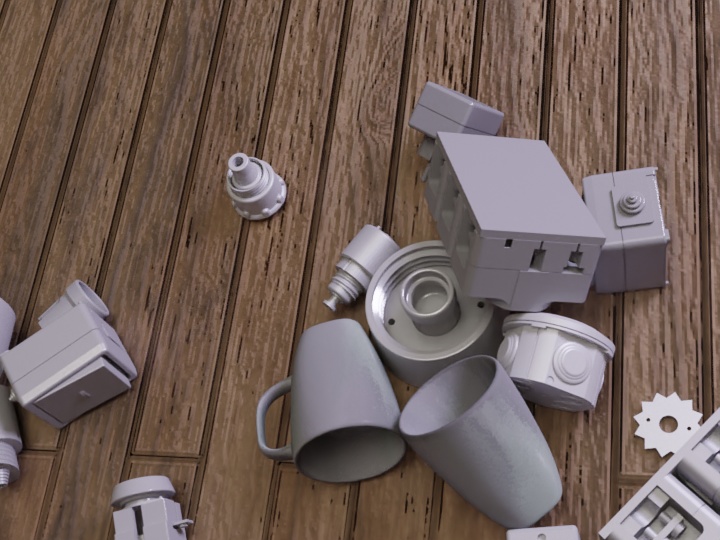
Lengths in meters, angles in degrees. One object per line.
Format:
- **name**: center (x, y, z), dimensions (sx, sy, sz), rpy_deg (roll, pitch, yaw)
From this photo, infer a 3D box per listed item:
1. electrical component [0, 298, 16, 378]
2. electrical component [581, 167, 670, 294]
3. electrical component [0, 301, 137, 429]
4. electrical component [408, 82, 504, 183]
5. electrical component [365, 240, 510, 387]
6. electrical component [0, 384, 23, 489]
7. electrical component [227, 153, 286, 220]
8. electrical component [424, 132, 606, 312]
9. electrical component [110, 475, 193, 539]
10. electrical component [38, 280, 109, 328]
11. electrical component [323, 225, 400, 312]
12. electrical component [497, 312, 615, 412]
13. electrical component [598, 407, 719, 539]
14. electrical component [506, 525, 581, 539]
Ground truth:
- **electrical component**: center (-0.338, 0.050, 0.891), dimensions (0.099, 0.099, 0.064), rpy_deg (1, 58, 16)
- **electrical component**: center (0.189, -0.030, 0.782), dimensions (0.061, 0.096, 0.061), rpy_deg (-8, 64, 12)
- **electrical component**: center (-0.237, 0.084, 0.863), dimensions (0.096, 0.061, 0.061), rpy_deg (-34, 60, -3)
- **electrical component**: center (0.071, -0.105, 0.877), dimensions (0.047, 0.066, 0.076), rpy_deg (31, 104, 26)
- **electrical component**: center (0.056, 0.029, 0.810), dimensions (0.108, 0.060, 0.108), rpy_deg (-6, 62, 12)
- **electrical component**: center (-0.295, 0.137, 0.863), dimensions (0.043, 0.043, 0.081), rpy_deg (-25, 60, 2)
- **electrical component**: center (-0.092, -0.075, 0.903), dimensions (0.048, 0.062, 0.048), rpy_deg (-6, 62, 12)
- **electrical component**: center (0.107, -0.038, 0.786), dimensions (0.089, 0.061, 0.150), rpy_deg (3, 32, -11)
- **electrical component**: center (-0.159, 0.186, 0.800), dimensions (0.066, 0.048, 0.055), rpy_deg (-16, 68, 7)
- **electrical component**: center (-0.241, 0.038, 0.902), dimensions (0.046, 0.040, 0.040), rpy_deg (-42, 61, -1)
- **electrical component**: center (0.000, 0.000, 0.852), dimensions (0.040, 0.040, 0.078), rpy_deg (34, 77, 27)
- **electrical component**: center (0.136, 0.065, 0.760), dimensions (0.080, 0.080, 0.051), rpy_deg (12, 73, 21)
- **electrical component**: center (0.203, 0.159, 0.630), dimensions (0.105, 0.186, 0.060), rpy_deg (-43, 61, -8)
- **electrical component**: center (0.120, 0.207, 0.693), dimensions (0.047, 0.075, 0.083), rpy_deg (-7, 62, 12)
